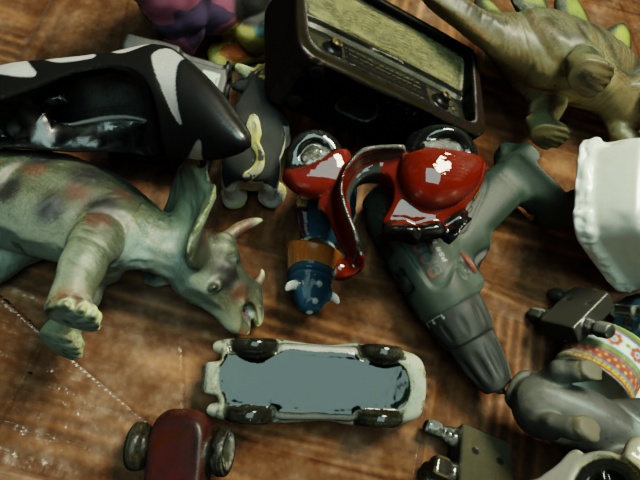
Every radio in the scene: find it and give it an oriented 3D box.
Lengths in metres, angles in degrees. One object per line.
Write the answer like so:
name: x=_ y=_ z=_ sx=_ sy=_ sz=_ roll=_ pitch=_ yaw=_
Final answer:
radio: x=0.058 y=-0.170 z=0.543 sx=0.229 sy=0.073 sz=0.131 roll=16 pitch=58 yaw=-25

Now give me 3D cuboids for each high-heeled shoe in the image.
high-heeled shoe: x=-0.181 y=-0.092 z=0.417 sx=0.249 sy=0.086 sz=0.145 roll=25 pitch=47 yaw=34

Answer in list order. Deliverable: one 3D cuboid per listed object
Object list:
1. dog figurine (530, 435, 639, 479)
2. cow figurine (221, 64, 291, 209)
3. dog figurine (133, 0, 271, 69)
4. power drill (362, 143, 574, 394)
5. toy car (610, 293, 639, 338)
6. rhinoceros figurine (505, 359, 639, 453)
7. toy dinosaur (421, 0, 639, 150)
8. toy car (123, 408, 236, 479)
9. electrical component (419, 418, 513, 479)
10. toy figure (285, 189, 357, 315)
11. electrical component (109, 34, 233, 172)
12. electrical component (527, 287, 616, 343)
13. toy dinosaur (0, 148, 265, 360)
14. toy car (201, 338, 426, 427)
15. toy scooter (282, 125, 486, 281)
dog figurine: x=0.241 y=0.257 z=0.403 sx=0.190 sy=0.121 sz=0.172 roll=39 pitch=90 yaw=-27
cow figurine: x=-0.063 y=-0.120 z=0.537 sx=0.068 sy=0.098 sz=0.167 roll=4 pitch=70 yaw=-2
dog figurine: x=-0.119 y=-0.264 z=0.513 sx=0.192 sy=0.219 sz=0.108 roll=-8 pitch=76 yaw=-12
power drill: x=0.168 y=0.008 z=0.548 sx=0.207 sy=0.086 sz=0.232 roll=-36 pitch=78 yaw=-12
toy car: x=0.373 y=0.114 z=0.530 sx=0.162 sy=0.109 sz=0.103 roll=13 pitch=86 yaw=4
rhinoceros figurine: x=0.253 y=0.179 z=0.475 sx=0.190 sy=0.112 sz=0.073 roll=31 pitch=52 yaw=-13
toy dinosaur: x=0.261 y=-0.196 z=0.592 sx=0.471 sy=0.105 sz=0.199 roll=20 pitch=47 yaw=-22
toy car: x=-0.117 y=0.239 z=0.424 sx=0.089 sy=0.053 sz=0.202 roll=-1 pitch=72 yaw=6
electrical component: x=0.137 y=0.214 z=0.485 sx=0.102 sy=0.045 sz=0.078 roll=19 pitch=40 yaw=-6
toy figure: x=0.001 y=-0.001 z=0.528 sx=0.064 sy=0.057 sz=0.154 roll=14 pitch=74 yaw=2
electrical component: x=-0.164 y=-0.136 z=0.539 sx=0.134 sy=0.058 sz=0.115 roll=14 pitch=75 yaw=-5
electrical component: x=0.254 y=0.071 z=0.528 sx=0.063 sy=0.094 sz=0.021 roll=-36 pitch=106 yaw=-18
toy dinosaur: x=-0.240 y=-0.017 z=0.466 sx=0.405 sy=0.131 sz=0.192 roll=18 pitch=52 yaw=4
toy car: x=-0.004 y=0.128 z=0.483 sx=0.202 sy=0.056 sz=0.073 roll=4 pitch=77 yaw=-7
toy scooter: x=0.058 y=-0.030 z=0.473 sx=0.184 sy=0.075 sz=0.135 roll=-1 pitch=70 yaw=-1
